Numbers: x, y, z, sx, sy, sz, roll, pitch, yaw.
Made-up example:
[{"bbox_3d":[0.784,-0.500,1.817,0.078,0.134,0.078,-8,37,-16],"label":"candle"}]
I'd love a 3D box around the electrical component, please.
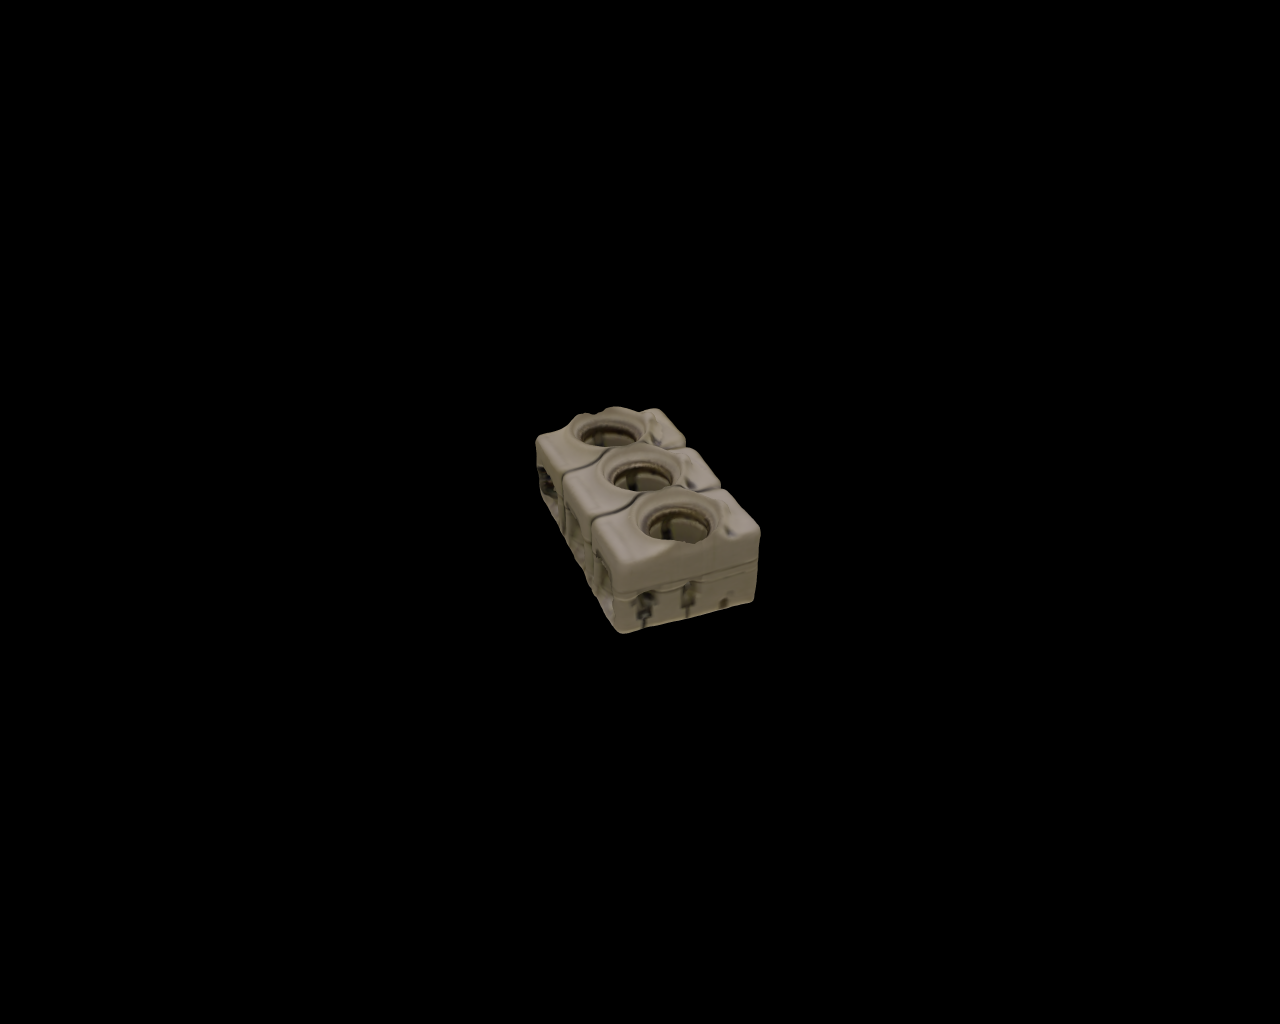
[{"bbox_3d":[0.001,-0.003,0.650,0.090,0.061,0.150,-13,38,-18],"label":"electrical component"}]
